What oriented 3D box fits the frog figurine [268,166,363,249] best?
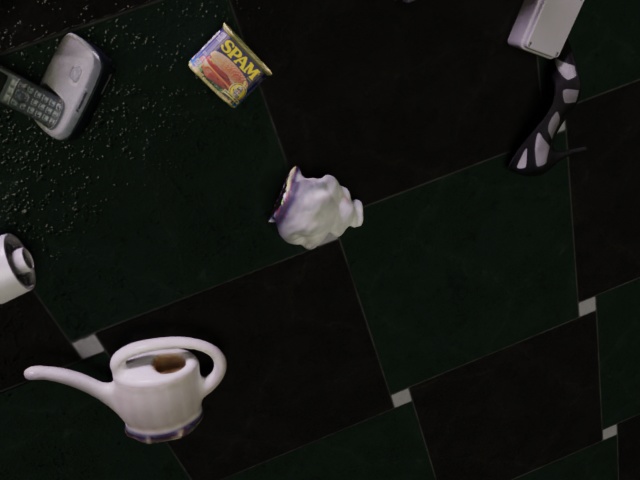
[{"bbox_3d":[0.003,-0.046,0.913,0.159,0.123,0.137,22,89,-11],"label":"frog figurine"}]

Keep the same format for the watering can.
[{"bbox_3d":[-0.351,0.286,0.982,0.348,0.106,0.220,-6,117,-13],"label":"watering can"}]

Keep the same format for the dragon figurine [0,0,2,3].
[{"bbox_3d":[-0.508,-0.352,0.613,0.242,0.120,0.417,24,69,-2],"label":"dragon figurine"}]
